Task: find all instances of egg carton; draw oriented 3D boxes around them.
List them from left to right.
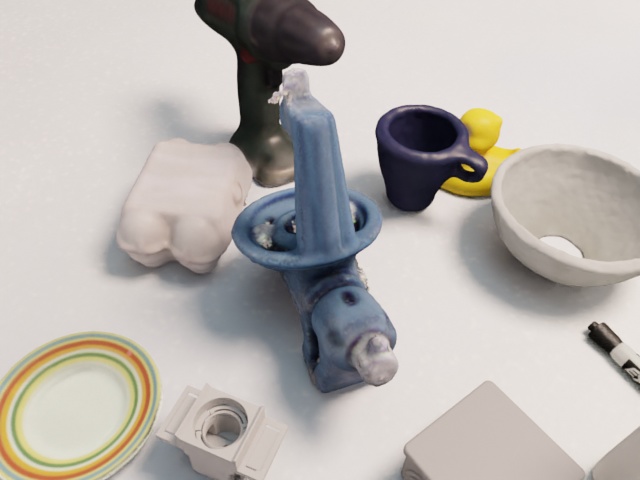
[{"bbox_3d":[-0.127,-0.037,0.559,0.107,0.069,0.150,6,48,3],"label":"egg carton"}]

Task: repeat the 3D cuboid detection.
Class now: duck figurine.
[{"bbox_3d":[0.171,-0.100,0.615,0.104,0.086,0.077,6,48,4],"label":"duck figurine"}]

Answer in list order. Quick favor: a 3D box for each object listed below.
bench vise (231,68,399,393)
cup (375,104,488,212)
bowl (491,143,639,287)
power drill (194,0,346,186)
[{"bbox_3d":[0.013,-0.004,0.433,0.122,0.220,0.206,-31,56,-26],"label":"bench vise"},{"bbox_3d":[0.109,-0.071,0.580,0.117,0.095,0.092,30,54,23],"label":"cup"},{"bbox_3d":[0.239,-0.013,0.546,0.167,0.075,0.167,1,48,-1],"label":"bowl"},{"bbox_3d":[-0.051,-0.163,0.581,0.076,0.208,0.229,-27,54,-23],"label":"power drill"}]
